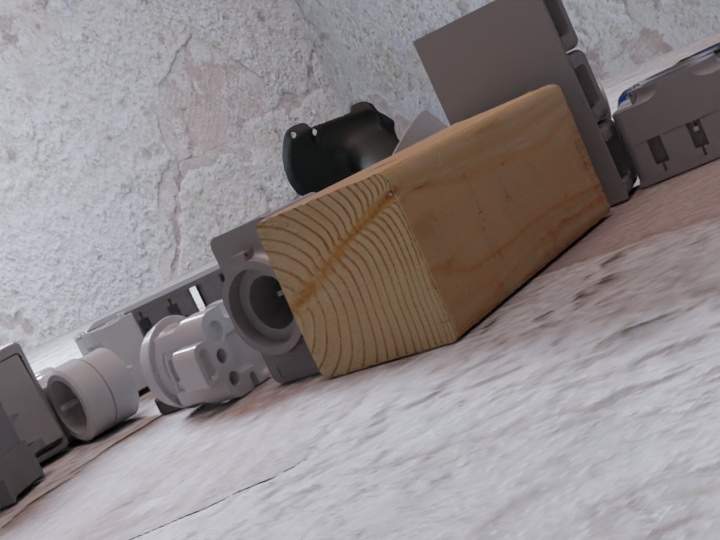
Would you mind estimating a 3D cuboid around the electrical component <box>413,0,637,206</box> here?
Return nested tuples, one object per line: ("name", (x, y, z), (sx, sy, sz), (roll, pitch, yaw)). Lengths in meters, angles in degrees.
("electrical component", (0.113, -0.105, 0.719), (0.089, 0.150, 0.062), (-22, 7, 26))

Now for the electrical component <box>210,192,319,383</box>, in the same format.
("electrical component", (-0.038, 0.011, 0.597), (0.050, 0.089, 0.056), (-20, 7, 39))

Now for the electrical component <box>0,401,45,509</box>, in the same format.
("electrical component", (-0.262, 0.125, 0.640), (0.121, 0.063, 0.078), (-24, 6, 9))

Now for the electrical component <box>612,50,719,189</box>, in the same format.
("electrical component", (0.266, -0.126, 0.711), (0.186, 0.060, 0.105), (-23, 6, 22))

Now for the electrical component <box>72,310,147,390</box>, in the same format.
("electrical component", (-0.190, 0.070, 0.847), (0.081, 0.063, 0.042), (-28, 7, -29))

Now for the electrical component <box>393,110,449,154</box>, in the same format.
("electrical component", (0.043, -0.059, 0.771), (0.099, 0.064, 0.099), (-59, 5, 9))

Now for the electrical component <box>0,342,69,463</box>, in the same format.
("electrical component", (-0.247, 0.092, 0.714), (0.062, 0.096, 0.061), (-30, 8, -41))

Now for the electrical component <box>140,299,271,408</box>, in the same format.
("electrical component", (-0.093, 0.051, 0.642), (0.057, 0.058, 0.078), (-18, 9, 33))

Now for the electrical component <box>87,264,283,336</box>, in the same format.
("electrical component", (-0.138, 0.036, 0.946), (0.186, 0.060, 0.105), (-26, 6, -9))

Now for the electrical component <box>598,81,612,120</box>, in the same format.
("electrical component", (0.192, -0.142, 0.973), (0.060, 0.108, 0.108), (-18, 6, 5))

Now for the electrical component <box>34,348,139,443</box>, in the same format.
("electrical component", (-0.195, 0.087, 0.766), (0.074, 0.052, 0.138), (-29, 7, -41))
